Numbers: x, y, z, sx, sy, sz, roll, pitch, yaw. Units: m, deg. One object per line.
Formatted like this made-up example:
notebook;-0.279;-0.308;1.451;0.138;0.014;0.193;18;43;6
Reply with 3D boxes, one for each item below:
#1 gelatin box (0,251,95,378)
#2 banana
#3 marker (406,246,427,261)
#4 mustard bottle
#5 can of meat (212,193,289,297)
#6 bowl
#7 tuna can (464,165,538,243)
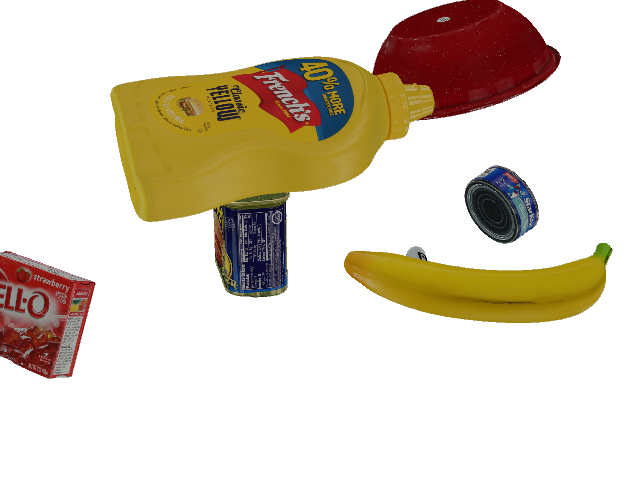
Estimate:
gelatin box;-0.215;0.053;0.782;0.089;0.073;0.030;17;4;25
banana;0.117;0.031;0.750;0.197;0.037;0.069;0;25;-5
marker;0.098;0.036;1.017;0.020;0.020;0.121;0;22;-2
mustard bottle;-0.024;-0.069;0.640;0.191;0.058;0.096;-11;45;-12
can of meat;-0.059;-0.010;0.879;0.057;0.084;0.102;-5;22;-11
bowl;0.107;-0.153;0.858;0.162;0.055;0.162;-15;24;6
tuna can;0.205;-0.040;1.216;0.033;0.086;0.086;-34;15;-25
